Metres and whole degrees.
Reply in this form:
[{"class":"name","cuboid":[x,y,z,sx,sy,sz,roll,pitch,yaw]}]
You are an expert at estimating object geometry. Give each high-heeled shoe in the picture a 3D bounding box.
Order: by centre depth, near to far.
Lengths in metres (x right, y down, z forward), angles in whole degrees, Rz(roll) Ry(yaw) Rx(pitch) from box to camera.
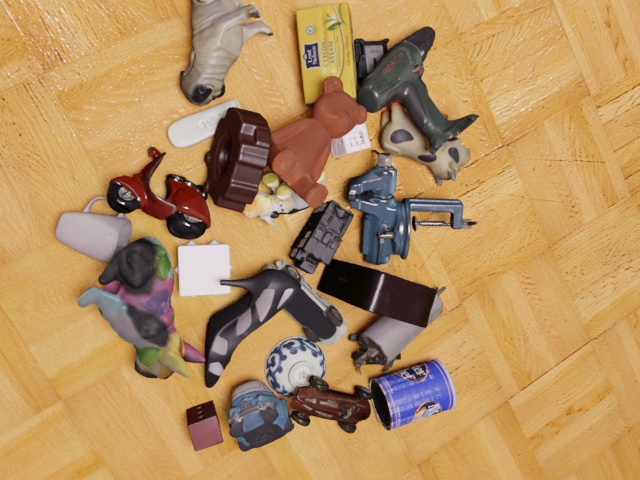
[{"class":"high-heeled shoe","cuboid":[-0.126,0.162,0.965,0.145,0.086,0.248,8,112,-17]}]

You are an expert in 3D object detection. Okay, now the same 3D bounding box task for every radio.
[{"class":"radio","cuboid":[0.098,0.091,0.966,0.131,0.230,0.073,19,88,-21]}]

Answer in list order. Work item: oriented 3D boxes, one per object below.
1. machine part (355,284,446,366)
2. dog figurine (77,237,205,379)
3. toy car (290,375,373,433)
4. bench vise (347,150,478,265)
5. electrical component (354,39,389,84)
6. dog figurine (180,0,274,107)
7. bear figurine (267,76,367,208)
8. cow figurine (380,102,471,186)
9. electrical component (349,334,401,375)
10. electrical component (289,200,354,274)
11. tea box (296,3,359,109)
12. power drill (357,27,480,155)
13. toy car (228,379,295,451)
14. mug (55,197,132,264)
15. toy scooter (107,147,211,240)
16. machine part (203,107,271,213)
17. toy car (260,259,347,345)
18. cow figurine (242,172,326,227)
[{"class":"machine part","cuboid":[0.158,0.162,1.043,0.243,0.079,0.079,-38,102,-25]},{"class":"dog figurine","cuboid":[-0.269,0.126,0.894,0.219,0.108,0.191,43,100,-1]},{"class":"toy car","cuboid":[0.028,0.312,1.010,0.202,0.053,0.089,27,94,-44]},{"class":"bench vise","cuboid":[0.171,-0.057,1.024,0.241,0.129,0.223,2,100,1]},{"class":"electrical component","cuboid":[0.098,-0.324,1.040,0.075,0.048,0.119,-3,92,-16]},{"class":"dog figurine","cuboid":[-0.202,-0.350,0.935,0.190,0.121,0.172,-44,70,7]},{"class":"bear figurine","cuboid":[0.004,-0.169,0.897,0.196,0.132,0.120,-43,122,0]},{"class":"cow figurine","cuboid":[0.211,-0.184,1.059,0.195,0.085,0.127,11,83,-19]},{"class":"electrical component","cuboid":[0.108,0.224,1.071,0.102,0.045,0.078,-2,65,-19]},{"class":"electrical component","cuboid":[-0.002,-0.003,0.990,0.058,0.115,0.134,31,84,-11]},{"class":"tea box","cuboid":[0.016,-0.335,0.988,0.098,0.068,0.169,-6,95,10]},{"class":"power drill","cuboid":[0.194,-0.274,0.987,0.232,0.086,0.207,-40,93,-25]},{"class":"toy car","cuboid":[-0.118,0.308,0.973,0.109,0.103,0.161,-25,144,-2]},{"class":"mug","cuboid":[-0.379,-0.020,0.900,0.107,0.081,0.109,14,91,-7]},{"class":"toy scooter","cuboid":[-0.265,-0.086,0.930,0.184,0.075,0.135,25,57,-29]},{"class":"machine part","cuboid":[-0.143,-0.137,0.907,0.056,0.179,0.179,11,90,-30]},{"class":"toy car","cuboid":[-0.033,0.119,1.010,0.073,0.056,0.201,-41,103,17]},{"class":"cow figurine","cuboid":[-0.066,-0.077,0.990,0.167,0.098,0.068,-28,59,-11]}]
